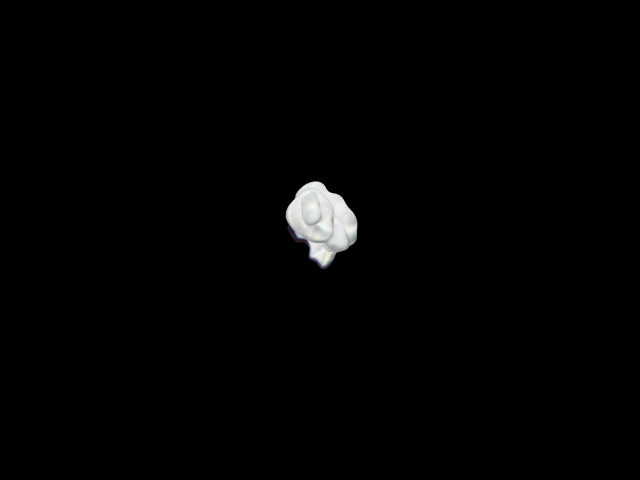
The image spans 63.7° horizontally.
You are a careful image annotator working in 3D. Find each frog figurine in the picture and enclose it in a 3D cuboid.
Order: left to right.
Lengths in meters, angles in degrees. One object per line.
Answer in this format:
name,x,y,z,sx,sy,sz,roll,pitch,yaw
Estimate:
frog figurine,0.003,-0.043,0.850,0.123,0.140,0.156,-14,-31,-8
